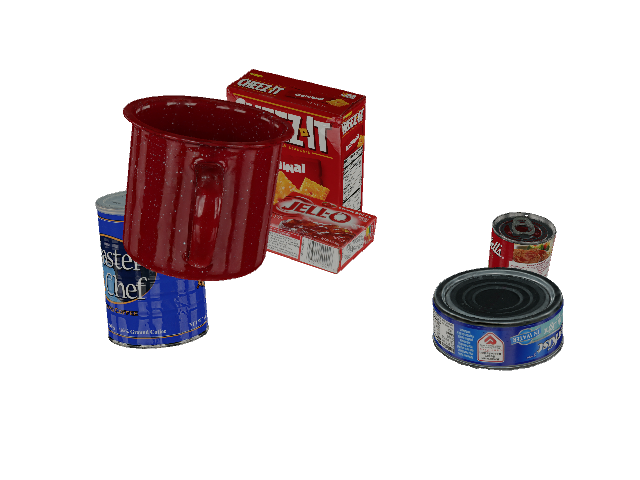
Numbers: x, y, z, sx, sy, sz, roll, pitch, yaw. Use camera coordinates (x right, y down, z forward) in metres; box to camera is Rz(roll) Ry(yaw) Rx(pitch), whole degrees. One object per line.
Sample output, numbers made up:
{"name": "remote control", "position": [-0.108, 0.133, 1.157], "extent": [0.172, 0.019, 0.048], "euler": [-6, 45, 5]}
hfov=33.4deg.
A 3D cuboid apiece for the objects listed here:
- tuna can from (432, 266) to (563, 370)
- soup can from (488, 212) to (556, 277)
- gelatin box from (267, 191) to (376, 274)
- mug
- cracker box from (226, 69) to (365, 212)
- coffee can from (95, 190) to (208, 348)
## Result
{"name": "tuna can", "position": [0.116, 0.049, 0.700], "extent": [0.086, 0.034, 0.086], "euler": [-4, 23, 1]}
{"name": "soup can", "position": [0.217, 0.029, 1.165], "extent": [0.068, 0.102, 0.068], "euler": [1, 30, -1]}
{"name": "gelatin box", "position": [-0.006, -0.009, 0.943], "extent": [0.089, 0.030, 0.073], "euler": [18, 31, 23]}
{"name": "mug", "position": [-0.064, -0.025, 0.581], "extent": [0.093, 0.081, 0.117], "euler": [5, 21, -12]}
{"name": "cracker box", "position": [-0.032, -0.090, 1.337], "extent": [0.164, 0.214, 0.072], "euler": [17, 36, 24]}
{"name": "coffee can", "position": [-0.167, 0.025, 1.067], "extent": [0.103, 0.140, 0.103], "euler": [-2, 14, 0]}
